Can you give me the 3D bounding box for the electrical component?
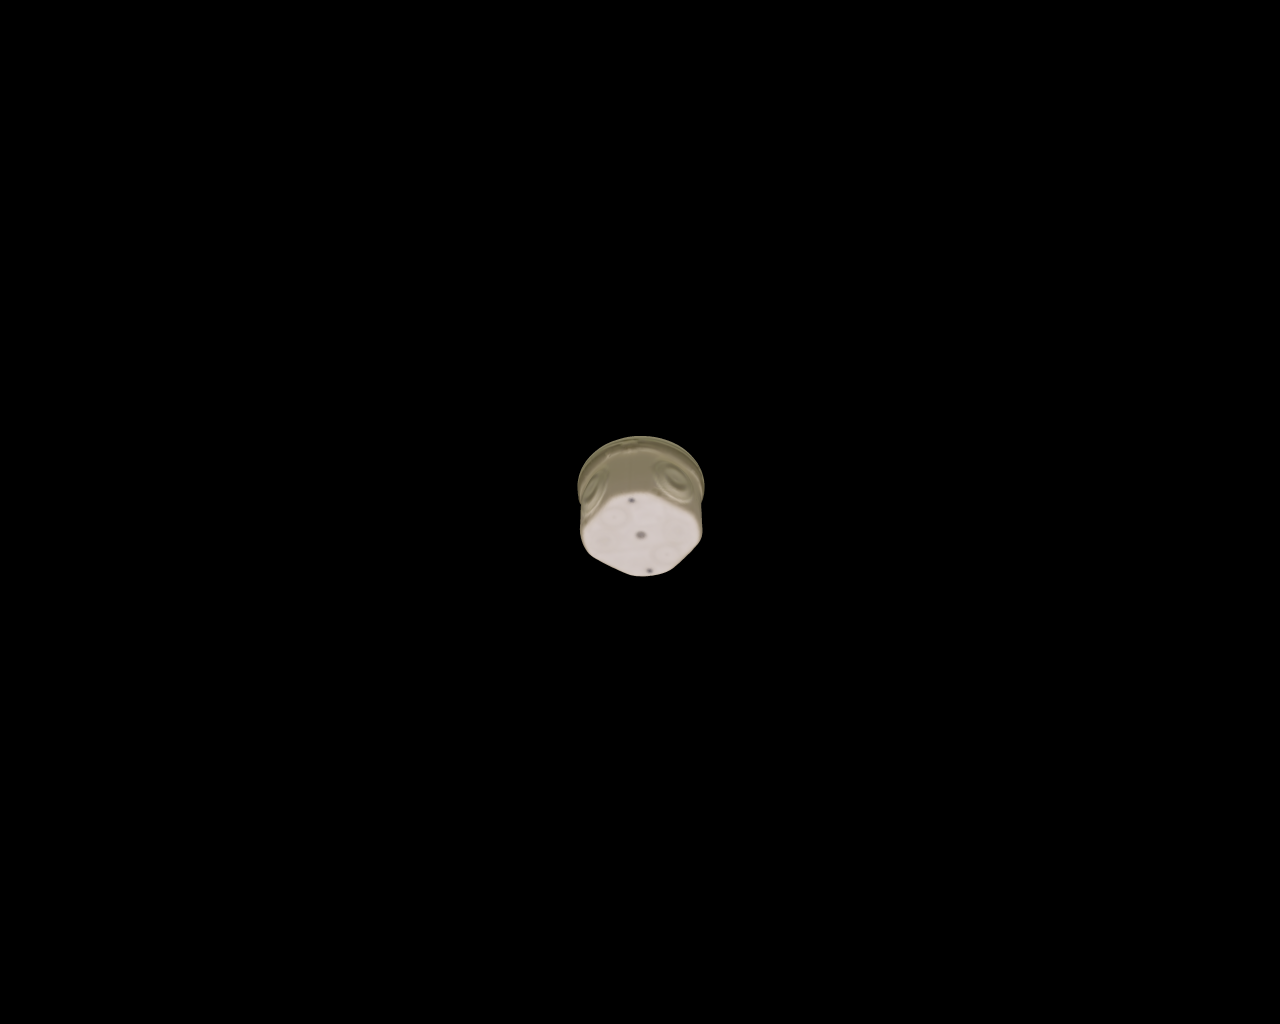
[{"bbox_3d":[0.001,-0.003,0.650,0.080,0.080,0.051,0,42,0],"label":"electrical component"}]
